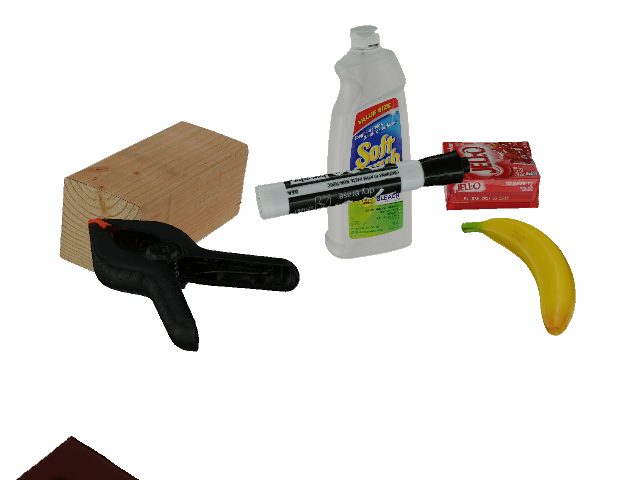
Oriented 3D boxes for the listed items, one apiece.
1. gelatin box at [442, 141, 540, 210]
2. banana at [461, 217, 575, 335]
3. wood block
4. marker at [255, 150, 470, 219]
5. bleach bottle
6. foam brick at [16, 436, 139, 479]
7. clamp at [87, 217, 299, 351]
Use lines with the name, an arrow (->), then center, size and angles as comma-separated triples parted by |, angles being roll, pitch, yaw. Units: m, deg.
gelatin box -> 0.137, -0.055, 0.871 | 0.073, 0.030, 0.089 | 0, 24, 5
banana -> 0.221, 0.027, 1.111 | 0.069, 0.037, 0.198 | -31, 38, -2
wood block -> -0.167, -0.044, 1.101 | 0.090, 0.091, 0.205 | 21, 29, 18
marker -> 0.025, -0.032, 0.593 | 0.121, 0.020, 0.020 | -11, 2, -9
bleach bottle -> 0.048, -0.109, 1.180 | 0.102, 0.251, 0.068 | -10, 25, -11
foam brick -> -0.094, 0.132, 0.449 | 0.078, 0.051, 0.052 | 24, 45, 31
clamp -> -0.103, 0.019, 0.797 | 0.120, 0.039, 0.172 | -18, 37, -41
